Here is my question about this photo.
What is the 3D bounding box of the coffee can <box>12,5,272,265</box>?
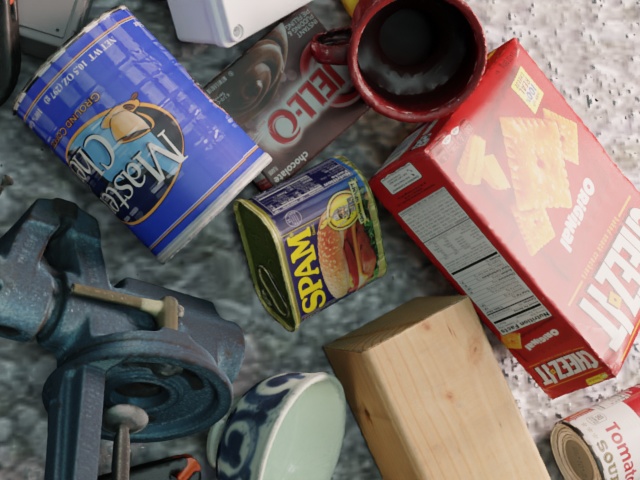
[{"bbox_3d":[-0.116,-0.069,0.706,0.140,0.103,0.102,46,74,-5],"label":"coffee can"}]

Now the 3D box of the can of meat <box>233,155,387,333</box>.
[{"bbox_3d":[-0.005,0.001,0.752,0.083,0.058,0.102,-28,128,-21],"label":"can of meat"}]

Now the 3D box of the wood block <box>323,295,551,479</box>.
[{"bbox_3d":[0.094,0.152,0.771,0.090,0.091,0.206,-26,95,-18],"label":"wood block"}]

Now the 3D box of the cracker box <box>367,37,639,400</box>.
[{"bbox_3d":[0.158,-0.019,0.784,0.213,0.072,0.164,48,50,-9],"label":"cracker box"}]

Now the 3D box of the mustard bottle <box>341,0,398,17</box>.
[{"bbox_3d":[0.017,-0.250,0.779,0.096,0.058,0.191,-38,104,6],"label":"mustard bottle"}]

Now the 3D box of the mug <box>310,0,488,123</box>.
[{"bbox_3d":[0.051,-0.137,0.742,0.117,0.081,0.093,-6,115,1],"label":"mug"}]

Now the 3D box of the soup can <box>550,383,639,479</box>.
[{"bbox_3d":[0.240,0.153,0.830,0.102,0.069,0.068,-21,93,-17],"label":"soup can"}]

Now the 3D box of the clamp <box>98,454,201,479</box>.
[{"bbox_3d":[-0.163,0.221,0.711,0.164,0.036,0.210,38,77,-10],"label":"clamp"}]

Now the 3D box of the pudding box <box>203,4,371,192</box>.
[{"bbox_3d":[-0.026,-0.102,0.776,0.113,0.039,0.090,-42,99,-16],"label":"pudding box"}]

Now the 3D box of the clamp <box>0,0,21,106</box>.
[{"bbox_3d":[-0.253,-0.098,0.676,0.120,0.039,0.171,24,105,-16],"label":"clamp"}]
